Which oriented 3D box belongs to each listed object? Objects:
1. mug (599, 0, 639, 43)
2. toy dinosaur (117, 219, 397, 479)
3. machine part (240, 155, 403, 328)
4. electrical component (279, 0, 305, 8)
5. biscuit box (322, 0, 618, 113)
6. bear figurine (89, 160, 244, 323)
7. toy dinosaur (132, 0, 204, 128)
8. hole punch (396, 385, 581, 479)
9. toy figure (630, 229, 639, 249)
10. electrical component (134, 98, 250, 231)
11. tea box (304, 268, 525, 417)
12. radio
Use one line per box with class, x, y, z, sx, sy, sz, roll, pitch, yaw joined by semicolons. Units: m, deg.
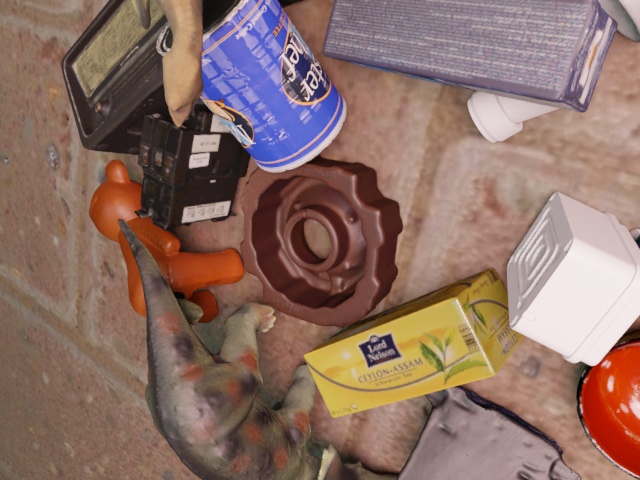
mug;0.210;-0.198;0.330;0.107;0.081;0.109;-38;77;24
toy dinosaur;-0.084;0.170;0.521;0.131;0.192;0.404;-39;109;24
machine part;-0.001;-0.002;0.537;0.180;0.056;0.179;10;109;32
electrical component;-0.053;-0.258;0.510;0.119;0.048;0.074;1;102;35
biscuit box;0.095;-0.145;0.388;0.203;0.059;0.062;27;109;37
bear figurine;-0.200;0.002;0.657;0.120;0.132;0.196;-55;52;30
toy dinosaur;-0.150;-0.282;0.354;0.198;0.105;0.471;115;138;-77
hole punch;0.144;0.204;0.483;0.142;0.092;0.115;28;87;29
toy figure;0.269;-0.014;0.348;0.154;0.057;0.064;-42;39;36
electrical component;-0.130;-0.085;0.567;0.058;0.115;0.134;24;109;25
tea box;0.082;0.093;0.479;0.170;0.098;0.068;-28;85;38
radio;-0.196;-0.195;0.599;0.230;0.073;0.131;-25;77;38
